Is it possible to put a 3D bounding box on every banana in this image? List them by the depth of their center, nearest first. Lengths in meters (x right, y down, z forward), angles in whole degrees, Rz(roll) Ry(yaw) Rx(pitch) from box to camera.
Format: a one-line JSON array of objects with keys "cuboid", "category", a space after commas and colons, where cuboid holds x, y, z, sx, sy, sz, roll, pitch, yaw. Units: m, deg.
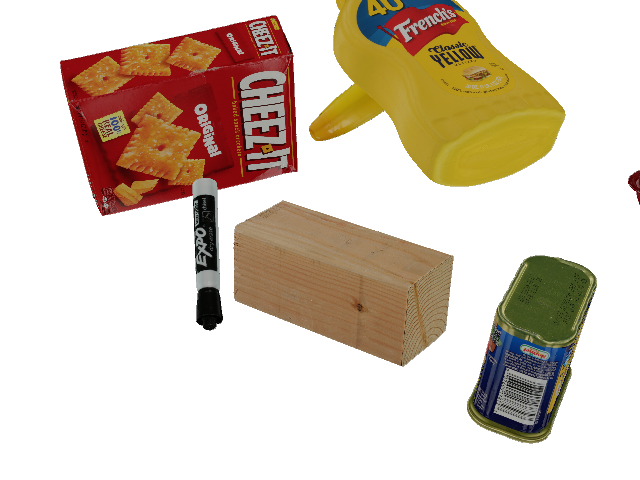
[{"cuboid": [0.059, -0.149, 0.954, 0.070, 0.037, 0.197, -16, 27, 40], "category": "banana"}]

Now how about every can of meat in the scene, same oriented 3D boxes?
[{"cuboid": [0.142, 0.069, 0.710, 0.057, 0.084, 0.102, 19, 35, 16], "category": "can of meat"}]

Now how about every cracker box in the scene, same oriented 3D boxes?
[{"cuboid": [-0.133, -0.119, 1.055, 0.213, 0.072, 0.164, -13, -38, -10], "category": "cracker box"}]

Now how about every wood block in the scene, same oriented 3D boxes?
[{"cuboid": [0.019, 0.040, 1.081, 0.206, 0.091, 0.090, 19, 31, 30], "category": "wood block"}]

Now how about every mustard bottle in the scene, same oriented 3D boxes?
[{"cuboid": [0.063, -0.118, 0.681, 0.096, 0.192, 0.058, -17, -37, -24], "category": "mustard bottle"}]

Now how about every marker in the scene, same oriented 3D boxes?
[{"cuboid": [-0.082, 0.009, 0.774, 0.020, 0.121, 0.020, -4, -31, -3], "category": "marker"}]

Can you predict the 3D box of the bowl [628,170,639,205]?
[{"cuboid": [0.374, -0.028, 1.017, 0.162, 0.055, 0.162, 0, 19, 0], "category": "bowl"}]
